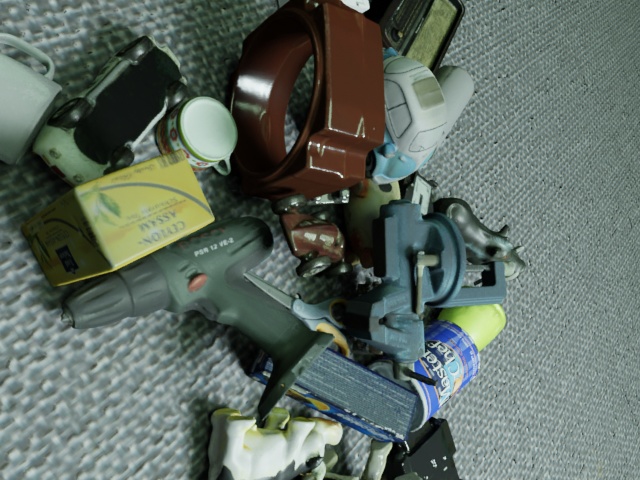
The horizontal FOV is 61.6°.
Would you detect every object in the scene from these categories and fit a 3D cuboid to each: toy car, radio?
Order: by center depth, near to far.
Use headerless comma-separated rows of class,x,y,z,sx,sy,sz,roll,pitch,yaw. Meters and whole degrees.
toy car,-0.198,-0.131,0.534,0.073,0.056,0.202,52,42,-32
toy car,0.095,-0.151,0.623,0.109,0.103,0.161,-24,102,-36
toy car,-0.001,-0.002,0.630,0.202,0.053,0.089,27,44,-76
radio,0.142,-0.340,0.860,0.131,0.073,0.229,43,57,-27

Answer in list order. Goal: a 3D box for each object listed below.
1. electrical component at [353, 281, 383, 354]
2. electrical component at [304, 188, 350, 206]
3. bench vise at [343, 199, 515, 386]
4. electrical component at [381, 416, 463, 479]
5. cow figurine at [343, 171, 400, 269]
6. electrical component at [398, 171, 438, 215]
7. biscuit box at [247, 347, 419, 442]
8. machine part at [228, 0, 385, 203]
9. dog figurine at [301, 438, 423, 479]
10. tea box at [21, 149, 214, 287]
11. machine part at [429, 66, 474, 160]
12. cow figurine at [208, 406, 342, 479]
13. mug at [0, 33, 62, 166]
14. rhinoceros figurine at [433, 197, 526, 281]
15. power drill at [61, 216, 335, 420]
electrical component,0.069,0.103,0.728,0.045,0.078,0.102,6,81,-3
electrical component,0.002,-0.055,0.689,0.063,0.094,0.021,-4,93,-16
bench vise,0.151,0.061,0.677,0.240,0.129,0.223,0,76,-25
electrical component,0.138,0.311,0.755,0.115,0.058,0.134,-27,101,-42
cow figurine,0.080,-0.061,0.752,0.127,0.086,0.194,-5,89,-43
electrical component,0.136,-0.048,0.821,0.074,0.048,0.119,26,67,-34
biscuit box,0.018,0.175,0.640,0.202,0.059,0.063,30,62,-14
machine part,-0.025,-0.151,0.600,0.087,0.201,0.201,4,80,-38
dog figurine,0.048,0.363,0.654,0.172,0.121,0.190,-9,108,-8
tea box,-0.180,-0.014,0.465,0.098,0.170,0.068,-31,101,-38
machine part,0.187,-0.209,0.874,0.079,0.079,0.243,51,54,-22
cow figurine,-0.046,0.241,0.602,0.167,0.068,0.098,15,78,-34
mug,-0.286,-0.135,0.457,0.107,0.081,0.109,29,65,-28
rhinoceros figurine,0.256,-0.003,0.876,0.190,0.112,0.073,39,57,-20
power drill,-0.102,0.079,0.541,0.207,0.086,0.232,39,44,14
